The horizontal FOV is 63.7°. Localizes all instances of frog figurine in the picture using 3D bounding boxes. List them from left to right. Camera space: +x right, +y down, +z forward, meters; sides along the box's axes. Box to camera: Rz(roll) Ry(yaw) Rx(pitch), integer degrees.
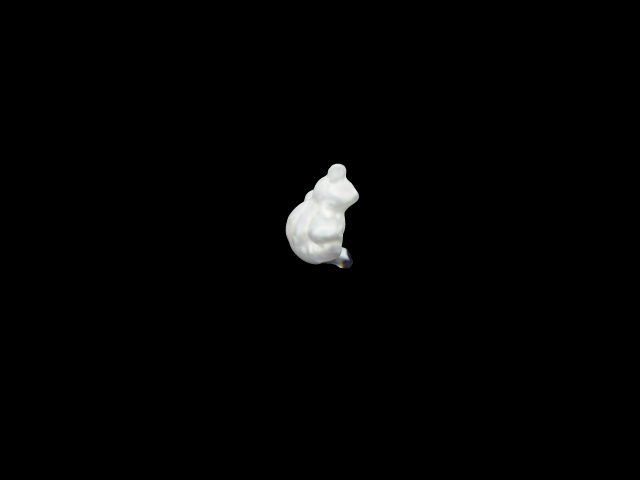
[{"bbox_3d":[0.003,-0.043,0.850,0.123,0.155,0.141,0,41,0],"label":"frog figurine"}]
